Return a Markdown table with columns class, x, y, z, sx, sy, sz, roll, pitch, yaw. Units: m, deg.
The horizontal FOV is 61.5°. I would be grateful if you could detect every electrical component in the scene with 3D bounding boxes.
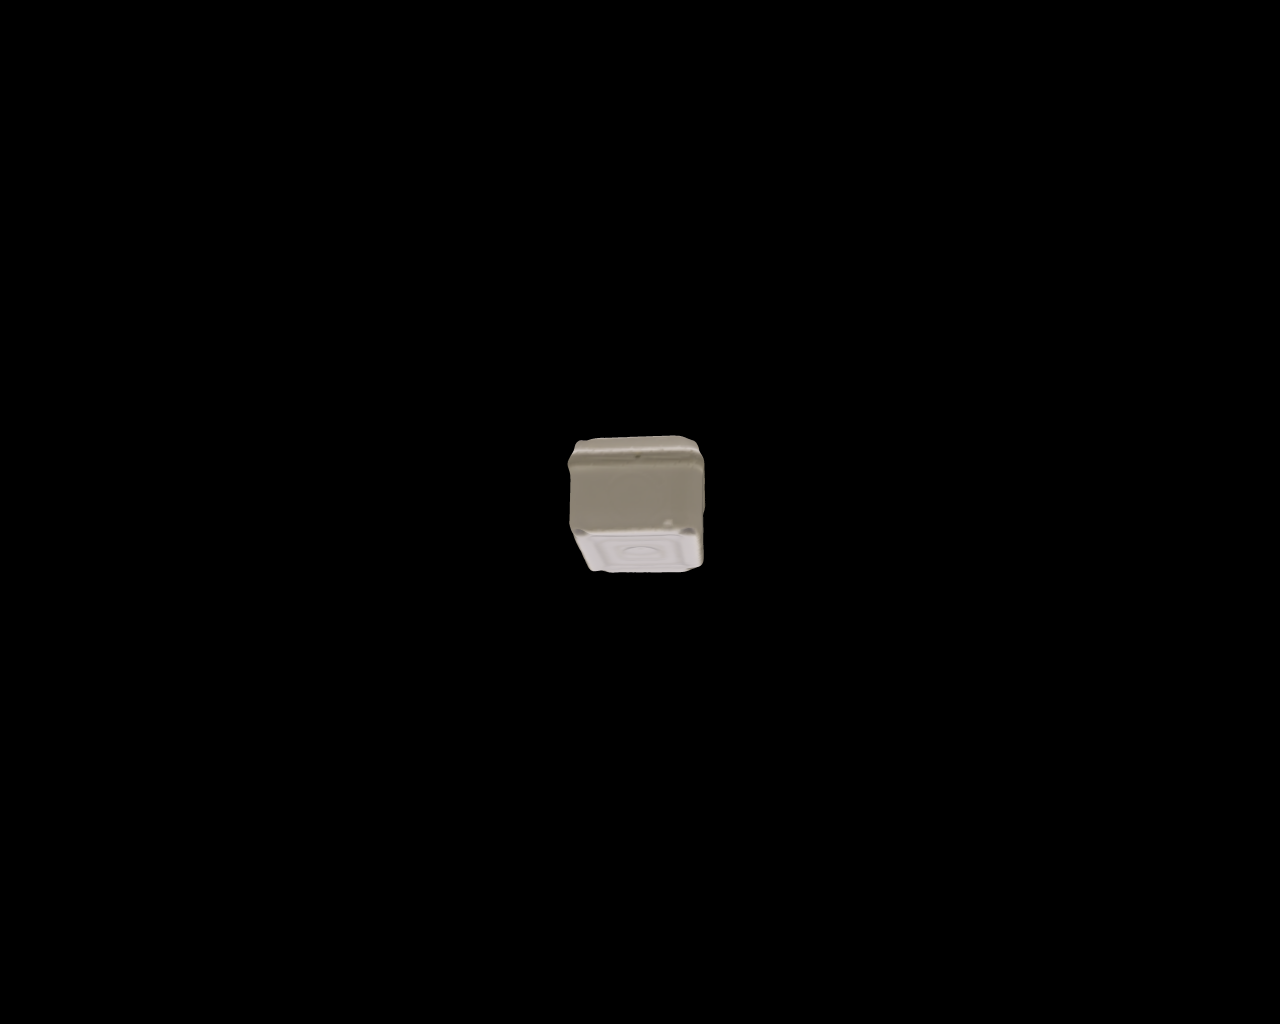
| class | x | y | z | sx | sy | sz | roll | pitch | yaw |
| --- | --- | --- | --- | --- | --- | --- | --- | --- | --- |
| electrical component | 0.001 | -0.003 | 0.650 | 0.078 | 0.057 | 0.113 | -1 | -15 | 4 |
